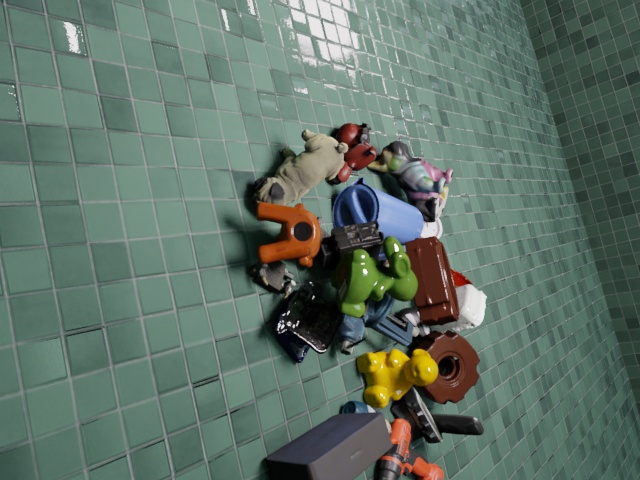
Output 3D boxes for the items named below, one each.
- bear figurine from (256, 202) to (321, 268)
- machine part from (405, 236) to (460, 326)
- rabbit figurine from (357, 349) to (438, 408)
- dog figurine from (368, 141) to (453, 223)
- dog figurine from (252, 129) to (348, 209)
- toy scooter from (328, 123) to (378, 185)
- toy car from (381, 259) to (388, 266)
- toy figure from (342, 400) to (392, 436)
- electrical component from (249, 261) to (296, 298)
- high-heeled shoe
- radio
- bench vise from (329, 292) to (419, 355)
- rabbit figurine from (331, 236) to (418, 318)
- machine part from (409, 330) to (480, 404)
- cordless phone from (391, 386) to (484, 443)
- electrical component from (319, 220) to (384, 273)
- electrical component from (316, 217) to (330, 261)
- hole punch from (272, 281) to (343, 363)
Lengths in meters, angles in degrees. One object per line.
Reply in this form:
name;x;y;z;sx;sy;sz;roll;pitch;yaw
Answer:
bear figurine;-0.060;-0.005;1.064;0.132;0.196;0.120;-1;84;-7
machine part;0.275;0.101;1.301;0.201;0.087;0.201;32;46;-64
rabbit figurine;0.193;0.299;1.195;0.162;0.173;0.122;5;69;-43
dog figurine;0.234;-0.159;1.435;0.108;0.219;0.191;-43;148;-45
dog figurine;-0.039;-0.129;1.098;0.121;0.172;0.190;46;38;-13
toy scooter;0.086;-0.221;1.295;0.075;0.135;0.184;36;50;-33
toy car;0.188;0.075;1.311;0.073;0.056;0.201;59;9;7
toy figure;0.109;0.394;1.150;0.154;0.058;0.064;40;51;-32
electrical component;-0.090;0.070;1.054;0.102;0.045;0.078;43;49;-30
high-heeled shoe;0.261;0.291;1.349;0.145;0.086;0.248;7;66;-46
radio;0.018;0.392;0.991;0.229;0.131;0.073;-10;84;-50
bench vise;0.127;0.176;1.199;0.240;0.129;0.224;33;43;-22
rabbit figurine;0.125;0.071;1.102;0.170;0.159;0.121;9;28;-19
machine part;0.306;0.310;1.312;0.179;0.056;0.179;1;88;-17
cordless phone;0.272;0.400;1.238;0.089;0.184;0.146;-42;109;-43
electrical component;0.064;0.022;1.152;0.134;0.114;0.058;-13;53;-12
electrical component;-0.002;-0.004;1.198;0.063;0.021;0.094;39;54;-34
hole punch;-0.034;0.167;1.063;0.116;0.092;0.142;41;50;-6
